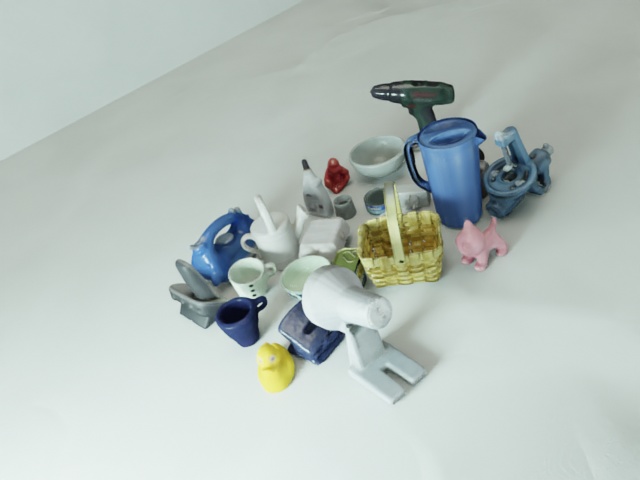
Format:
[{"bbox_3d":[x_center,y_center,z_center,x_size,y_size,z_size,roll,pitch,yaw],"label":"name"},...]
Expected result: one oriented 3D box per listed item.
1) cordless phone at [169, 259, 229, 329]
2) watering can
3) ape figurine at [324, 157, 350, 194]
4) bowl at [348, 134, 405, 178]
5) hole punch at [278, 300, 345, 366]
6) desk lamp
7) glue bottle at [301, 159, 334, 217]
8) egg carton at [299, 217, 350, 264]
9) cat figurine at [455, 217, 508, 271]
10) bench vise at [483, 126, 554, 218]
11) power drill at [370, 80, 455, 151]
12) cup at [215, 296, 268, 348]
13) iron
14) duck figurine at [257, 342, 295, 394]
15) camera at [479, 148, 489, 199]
[{"bbox_3d":[-0.296,0.101,1.316,0.147,0.185,0.094,16,49,37],"label":"cordless phone"},{"bbox_3d":[-0.111,-0.031,1.395,0.173,0.194,0.100,-36,40,-21],"label":"watering can"},{"bbox_3d":[0.043,-0.189,1.614,0.078,0.092,0.076,-18,37,2],"label":"ape figurine"},{"bbox_3d":[0.168,-0.225,1.619,0.167,0.075,0.167,-12,37,10],"label":"bowl"},{"bbox_3d":[-0.015,0.183,1.168,0.100,0.091,0.109,16,49,37],"label":"hole punch"},{"bbox_3d":[0.079,0.160,1.053,0.118,0.214,0.202,-38,41,-24],"label":"desk lamp"},{"bbox_3d":[-0.018,-0.139,1.509,0.077,0.173,0.037,12,47,35],"label":"glue bottle"},{"bbox_3d":[0.013,0.005,1.400,0.107,0.069,0.150,-3,40,21],"label":"egg carton"},{"bbox_3d":[0.338,0.001,1.223,0.128,0.118,0.067,-35,40,-20],"label":"cat figurine"},{"bbox_3d":[0.450,-0.185,1.323,0.121,0.220,0.208,15,48,37],"label":"bench vise"},{"bbox_3d":[0.273,-0.362,1.635,0.229,0.209,0.075,-7,38,15],"label":"power drill"},{"bbox_3d":[-0.156,0.177,1.234,0.118,0.095,0.091,-31,38,-15],"label":"cup"},{"bbox_3d":[-0.239,-0.004,1.461,0.118,0.142,0.259,6,44,30],"label":"iron"},{"bbox_3d":[-0.096,0.239,1.137,0.077,0.086,0.104,-11,37,10],"label":"duck figurine"},{"bbox_3d":[0.377,-0.189,1.461,0.142,0.101,0.137,17,50,39],"label":"camera"}]
